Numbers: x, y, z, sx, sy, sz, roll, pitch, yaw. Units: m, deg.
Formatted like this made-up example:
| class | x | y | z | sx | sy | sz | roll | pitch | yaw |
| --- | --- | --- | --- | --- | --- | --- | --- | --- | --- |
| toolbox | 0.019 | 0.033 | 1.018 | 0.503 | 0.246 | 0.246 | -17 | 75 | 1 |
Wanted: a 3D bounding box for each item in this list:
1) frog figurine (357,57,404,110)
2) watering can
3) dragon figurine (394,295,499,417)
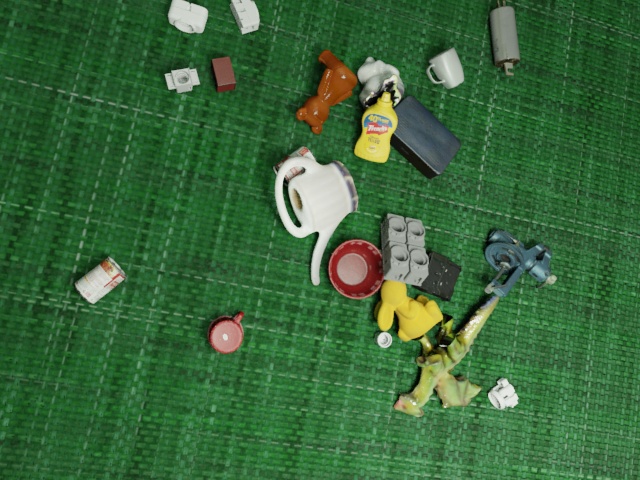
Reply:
| class | x | y | z | sx | sy | sz | roll | pitch | yaw |
| --- | --- | --- | --- | --- | --- | --- | --- | --- | --- |
| frog figurine | 0.163 | -0.441 | 1.467 | 0.122 | 0.163 | 0.135 | 17 | 122 | -30 |
| watering can | 0.004 | -0.070 | 1.386 | 0.226 | 0.104 | 0.343 | -27 | 109 | -21 |
| dragon figurine | 0.376 | 0.348 | 1.437 | 0.412 | 0.123 | 0.240 | -27 | 108 | -12 |
